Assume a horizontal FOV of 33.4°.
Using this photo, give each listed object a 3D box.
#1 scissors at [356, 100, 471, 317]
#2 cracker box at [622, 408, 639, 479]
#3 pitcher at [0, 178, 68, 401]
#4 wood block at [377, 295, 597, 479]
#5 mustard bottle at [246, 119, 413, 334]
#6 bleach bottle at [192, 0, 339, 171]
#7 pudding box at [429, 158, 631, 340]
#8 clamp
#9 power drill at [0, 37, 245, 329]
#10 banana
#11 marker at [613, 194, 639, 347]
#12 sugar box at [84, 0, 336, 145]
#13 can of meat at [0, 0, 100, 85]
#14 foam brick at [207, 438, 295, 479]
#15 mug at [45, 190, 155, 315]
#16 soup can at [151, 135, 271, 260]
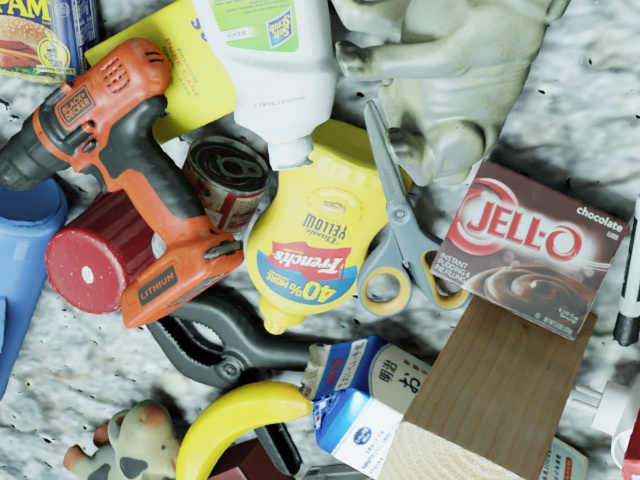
[{"bbox_3d":[0.044,-0.009,0.776,0.096,0.016,0.201,-26,127,17],"label":"scissors"},{"bbox_3d":[0.261,0.144,0.683,0.072,0.213,0.164,-10,111,31],"label":"cracker box"},{"bbox_3d":[-0.311,0.050,0.958,0.149,0.144,0.243,35,123,5],"label":"pitcher"},{"bbox_3d":[0.117,0.118,0.742,0.090,0.205,0.091,25,124,12],"label":"wood block"},{"bbox_3d":[-0.006,0.001,0.829,0.096,0.058,0.192,19,126,-8],"label":"mustard bottle"},{"bbox_3d":[-0.048,-0.170,0.706,0.103,0.068,0.251,-6,102,20],"label":"bleach bottle"},{"bbox_3d":[0.146,0.006,0.750,0.113,0.039,0.090,26,93,10],"label":"pudding box"},{"bbox_3d":[-0.071,0.113,0.935,0.210,0.036,0.165,28,124,6],"label":"clamp"},{"bbox_3d":[-0.154,-0.032,0.804,0.185,0.057,0.187,-32,85,32],"label":"power drill"},{"bbox_3d":[-0.073,0.166,0.915,0.070,0.037,0.198,53,125,16],"label":"banana"},{"bbox_3d":[0.224,0.024,0.755,0.020,0.020,0.121,13,121,19],"label":"marker"},{"bbox_3d":[-0.085,-0.139,0.802,0.177,0.048,0.093,-20,105,34],"label":"sugar box"},{"bbox_3d":[-0.224,-0.174,0.845,0.102,0.057,0.084,13,123,20],"label":"can of meat"},{"bbox_3d":[-0.061,0.230,0.984,0.053,0.051,0.078,-27,103,33],"label":"foam brick"},{"bbox_3d":[-0.187,0.014,0.911,0.117,0.081,0.093,-20,106,32],"label":"mug"},{"bbox_3d":[-0.089,-0.023,0.852,0.068,0.068,0.102,33,126,6],"label":"soup can"}]
